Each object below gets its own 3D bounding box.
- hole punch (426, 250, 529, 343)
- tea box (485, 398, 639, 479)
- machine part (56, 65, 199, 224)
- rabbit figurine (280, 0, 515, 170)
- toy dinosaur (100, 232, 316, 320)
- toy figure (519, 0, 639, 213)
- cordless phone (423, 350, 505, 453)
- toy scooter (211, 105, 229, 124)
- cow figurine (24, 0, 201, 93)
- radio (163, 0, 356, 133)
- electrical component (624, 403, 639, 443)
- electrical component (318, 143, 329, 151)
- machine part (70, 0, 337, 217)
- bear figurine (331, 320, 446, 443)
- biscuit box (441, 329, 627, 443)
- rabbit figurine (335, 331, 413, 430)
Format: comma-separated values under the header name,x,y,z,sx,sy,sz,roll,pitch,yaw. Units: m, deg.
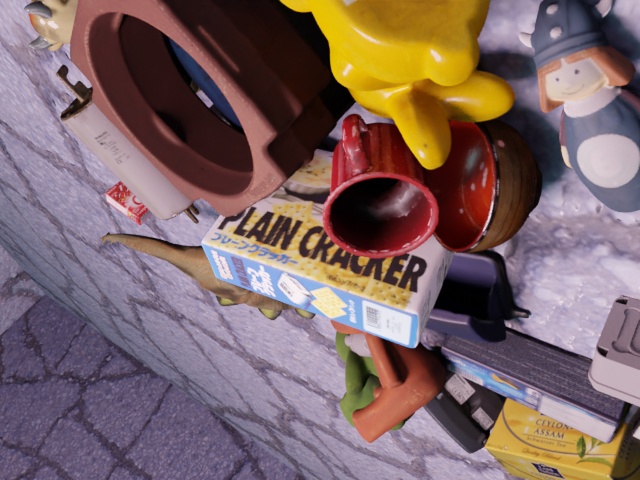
name,x,y,z,sx,sy,sz,roll,pitch,yaw
hole punch,0.147,0.073,0.604,0.142,0.092,0.115,7,142,39
tea box,0.303,0.249,0.661,0.068,0.098,0.170,47,149,-17
machine part,-0.224,-0.106,0.654,0.079,0.079,0.243,8,145,44
rabbit figurine,0.062,-0.137,0.381,0.162,0.122,0.173,49,174,4
toy dinosaur,-0.116,0.048,0.800,0.472,0.105,0.198,21,154,0
toy figure,0.185,-0.089,0.357,0.064,0.058,0.154,-30,111,19
cordless phone,0.173,0.220,0.808,0.146,0.089,0.184,47,170,-15
toy scooter,-0.106,-0.100,0.660,0.135,0.075,0.184,50,153,-19
cow figurine,-0.212,-0.214,0.563,0.195,0.127,0.085,40,149,-7
radio,-0.076,-0.190,0.499,0.229,0.073,0.131,50,151,-16
electrical component,0.380,0.191,0.530,0.134,0.058,0.114,24,146,27
electrical component,-0.011,-0.092,0.614,0.094,0.021,0.063,46,151,-10
machine part,-0.098,-0.127,0.447,0.201,0.087,0.201,47,149,-13
bear figurine,0.063,0.128,0.680,0.132,0.120,0.196,-44,80,24
biscuit box,0.245,0.155,0.629,0.203,0.063,0.059,21,148,31
rabbit figurine,0.068,0.205,0.831,0.159,0.121,0.170,58,-172,-86
